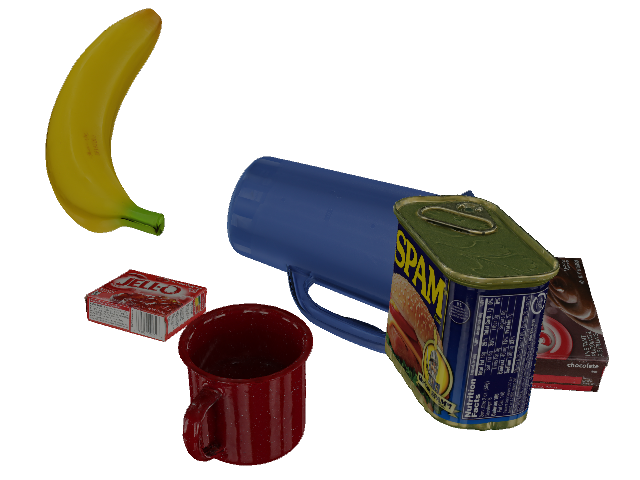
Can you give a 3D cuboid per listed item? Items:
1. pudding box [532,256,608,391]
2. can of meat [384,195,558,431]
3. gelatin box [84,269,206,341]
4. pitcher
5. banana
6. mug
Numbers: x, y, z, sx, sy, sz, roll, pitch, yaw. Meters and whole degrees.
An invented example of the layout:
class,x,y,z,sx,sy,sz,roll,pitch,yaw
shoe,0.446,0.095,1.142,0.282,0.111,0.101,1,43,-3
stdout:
class,x,y,z,sx,sy,sz,roll,pitch,yaw
pudding box,0.152,0.058,0.779,0.090,0.039,0.113,4,37,-2
can of meat,0.070,0.034,0.532,0.057,0.084,0.102,-3,24,-15
gelatin box,-0.162,0.059,0.997,0.089,0.030,0.073,13,23,23
pitcher,0.028,0.004,1.070,0.243,0.145,0.149,17,23,21
banana,-0.129,-0.070,0.642,0.069,0.198,0.037,-2,-40,-8
mug,-0.057,0.109,0.745,0.093,0.081,0.117,14,34,23
